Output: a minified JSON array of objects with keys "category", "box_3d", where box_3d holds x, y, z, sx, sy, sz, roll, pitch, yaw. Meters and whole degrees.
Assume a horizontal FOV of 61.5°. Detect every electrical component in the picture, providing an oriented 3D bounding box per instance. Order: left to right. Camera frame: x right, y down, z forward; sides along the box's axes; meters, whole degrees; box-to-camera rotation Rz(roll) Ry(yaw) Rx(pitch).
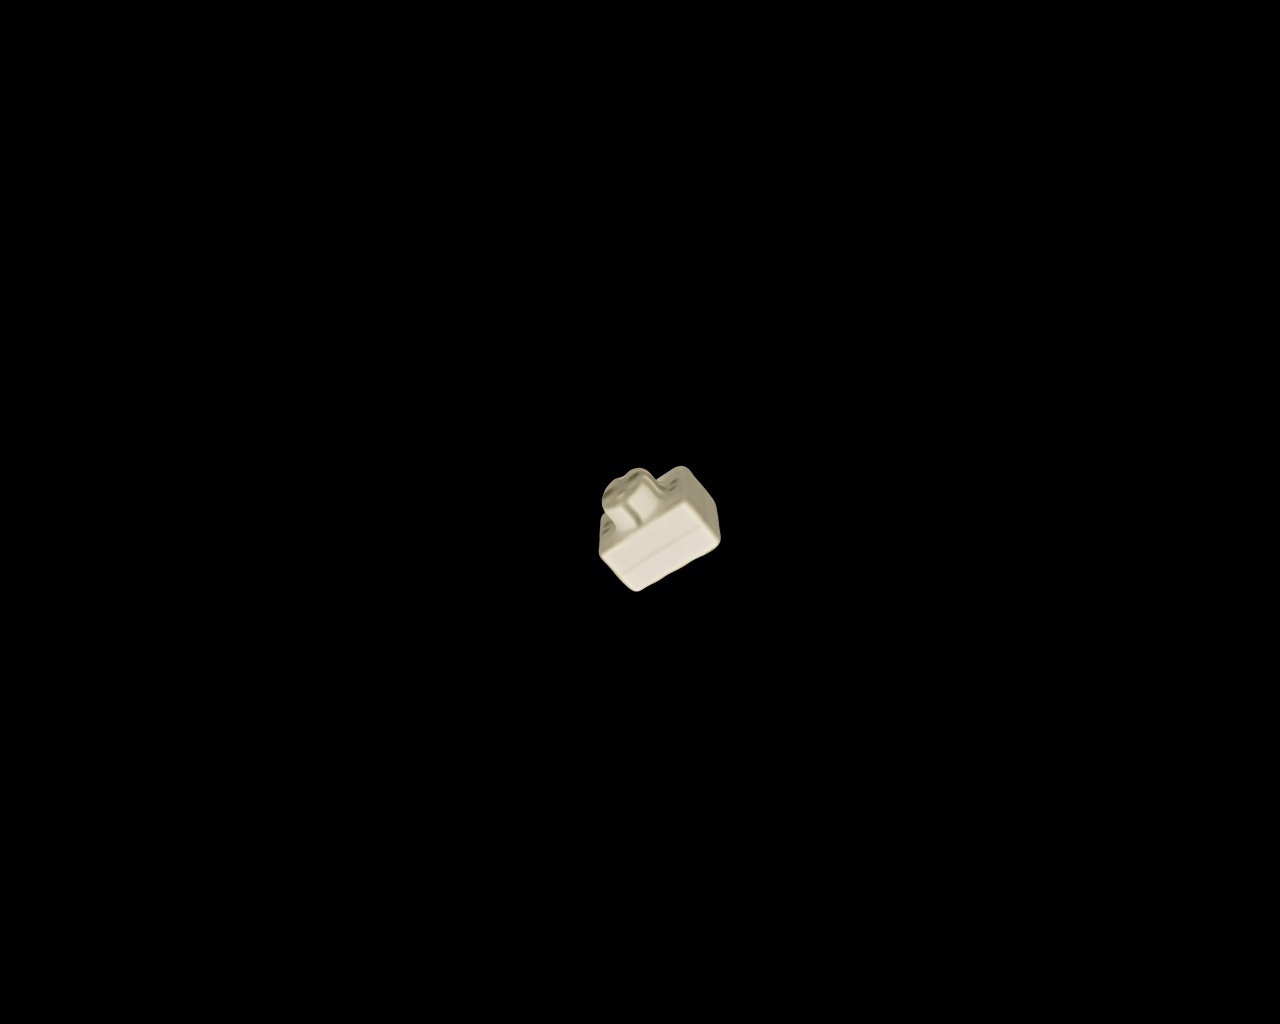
[{"category":"electrical component","box_3d":[0.001,-0.003,0.650,0.065,0.076,0.047,-32,26,18]}]
